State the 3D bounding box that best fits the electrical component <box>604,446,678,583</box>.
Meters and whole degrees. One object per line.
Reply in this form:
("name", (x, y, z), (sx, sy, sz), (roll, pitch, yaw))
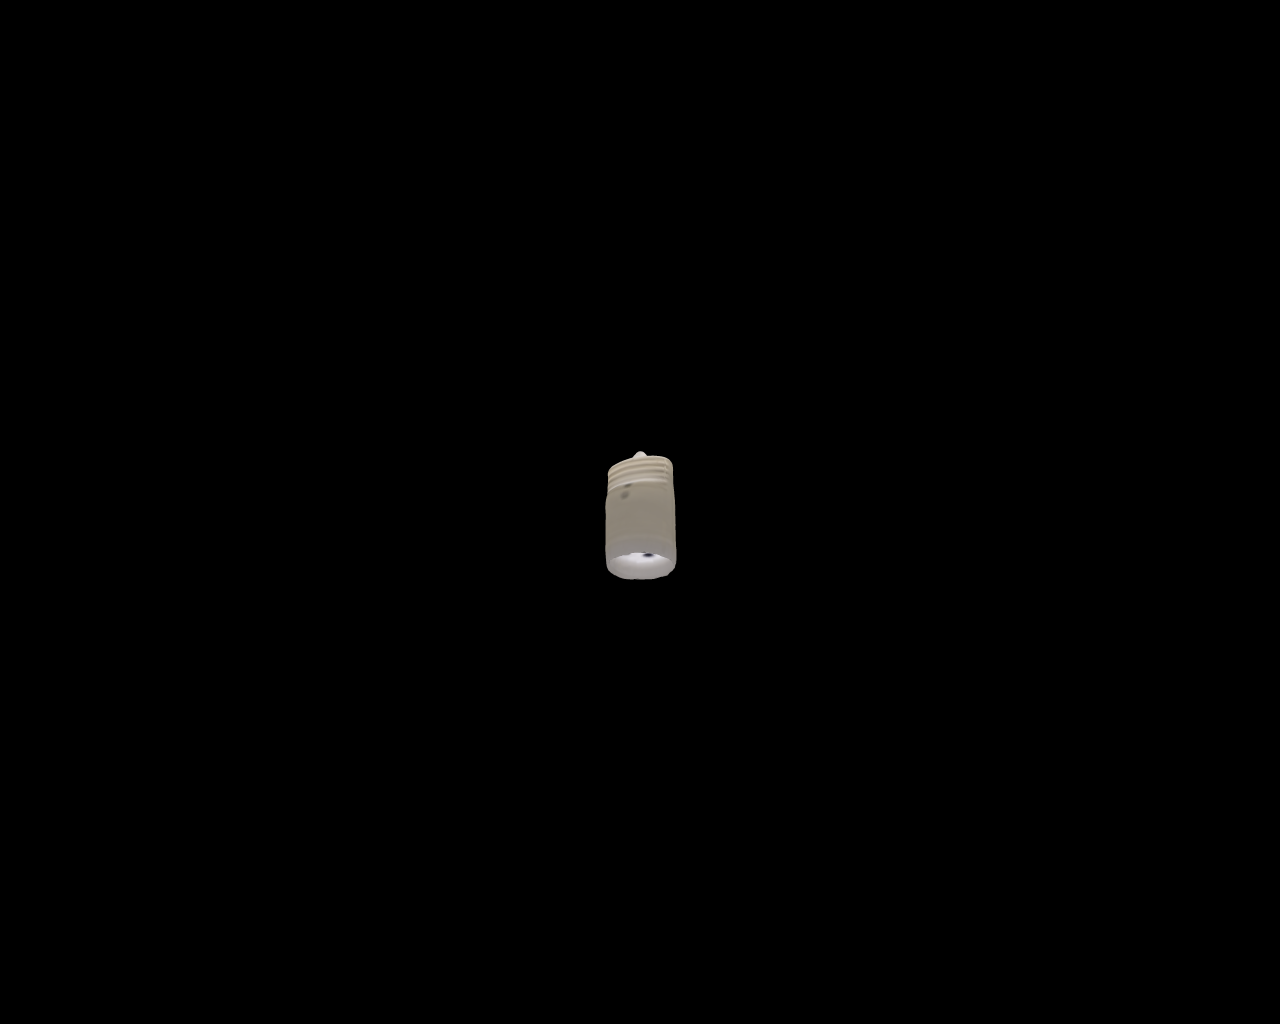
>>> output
("electrical component", (0.001, -0.003, 0.650), (0.043, 0.081, 0.043), (0, -27, 0))
